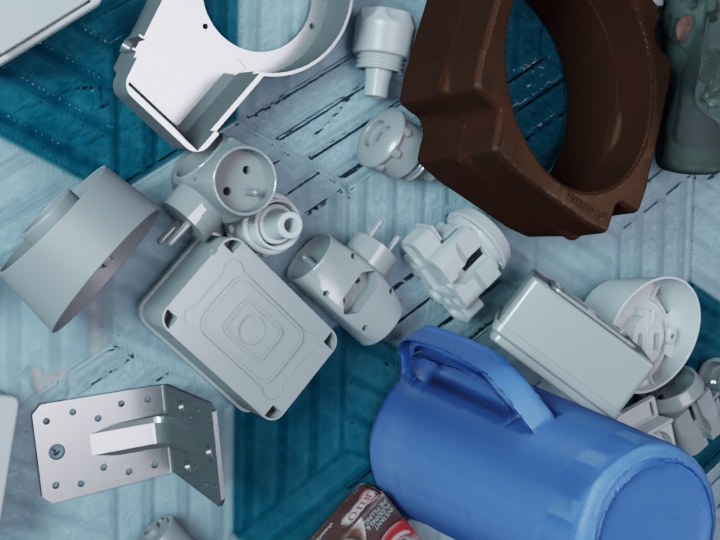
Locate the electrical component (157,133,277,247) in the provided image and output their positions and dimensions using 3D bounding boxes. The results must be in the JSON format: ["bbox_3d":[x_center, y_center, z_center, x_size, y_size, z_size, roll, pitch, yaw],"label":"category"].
[{"bbox_3d":[-0.100,-0.045,0.691,0.079,0.077,0.044,-50,115,-16],"label":"electrical component"}]

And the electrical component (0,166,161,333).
[{"bbox_3d":[-0.166,-0.013,0.648,0.064,0.099,0.099,45,73,-18],"label":"electrical component"}]

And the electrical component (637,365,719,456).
[{"bbox_3d":[0.273,0.119,0.925,0.078,0.058,0.057,-35,112,-22],"label":"electrical component"}]

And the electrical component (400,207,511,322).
[{"bbox_3d":[0.075,-0.010,0.803,0.057,0.058,0.078,-43,113,-16],"label":"electrical component"}]

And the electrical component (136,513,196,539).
[{"bbox_3d":[-0.120,0.196,0.721,0.044,0.044,0.065,-44,108,-19],"label":"electrical component"}]

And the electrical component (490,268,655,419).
[{"bbox_3d":[0.156,0.053,0.800,0.109,0.109,0.056,37,98,5],"label":"electrical component"}]

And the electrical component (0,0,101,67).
[{"bbox_3d":[-0.200,-0.166,0.634,0.096,0.061,0.061,-39,111,-21],"label":"electrical component"}]

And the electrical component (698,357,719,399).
[{"bbox_3d":[0.338,0.102,0.967,0.055,0.045,0.045,7,91,-30],"label":"electrical component"}]

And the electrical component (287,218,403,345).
[{"bbox_3d":[0.000,0.000,0.770,0.077,0.043,0.079,43,74,-25],"label":"electrical component"}]

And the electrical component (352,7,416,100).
[{"bbox_3d":[0.015,-0.154,0.766,0.043,0.043,0.062,6,93,-29],"label":"electrical component"}]

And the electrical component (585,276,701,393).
[{"bbox_3d":[0.230,0.052,0.891,0.099,0.064,0.099,-2,95,-29],"label":"electrical component"}]

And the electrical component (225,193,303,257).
[{"bbox_3d":[-0.060,-0.031,0.723,0.048,0.062,0.048,-3,95,-29],"label":"electrical component"}]

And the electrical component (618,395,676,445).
[{"bbox_3d":[0.194,0.160,0.878,0.121,0.063,0.078,-21,104,-28],"label":"electrical component"}]

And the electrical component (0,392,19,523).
[{"bbox_3d":[-0.256,0.111,0.633,0.100,0.048,0.099,9,89,-30],"label":"electrical component"}]

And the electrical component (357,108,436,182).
[{"bbox_3d":[0.032,-0.085,0.781,0.062,0.048,0.048,29,80,-35],"label":"electrical component"}]

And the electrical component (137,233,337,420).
[{"bbox_3d":[-0.083,0.037,0.719,0.113,0.057,0.078,46,73,-24],"label":"electrical component"}]

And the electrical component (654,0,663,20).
[{"bbox_3d":[0.233,-0.217,0.888,0.035,0.035,0.061,-12,102,-28],"label":"electrical component"}]
